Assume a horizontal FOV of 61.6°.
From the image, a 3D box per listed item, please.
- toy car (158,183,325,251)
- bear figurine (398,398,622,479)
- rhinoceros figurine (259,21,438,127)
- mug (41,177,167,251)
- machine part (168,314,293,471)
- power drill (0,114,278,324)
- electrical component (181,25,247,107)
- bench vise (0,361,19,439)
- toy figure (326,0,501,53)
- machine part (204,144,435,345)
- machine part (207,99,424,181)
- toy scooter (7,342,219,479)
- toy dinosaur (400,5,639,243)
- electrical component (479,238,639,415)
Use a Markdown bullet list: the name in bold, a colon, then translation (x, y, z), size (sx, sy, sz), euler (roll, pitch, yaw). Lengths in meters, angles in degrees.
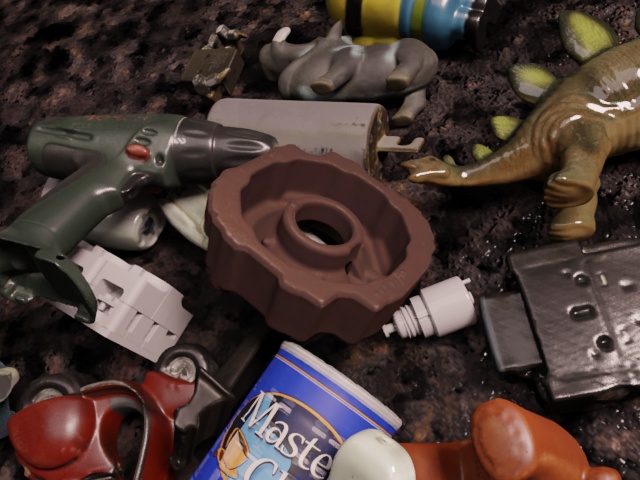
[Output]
- **toy car**: translation (-0.071, -0.005, 0.503), size (0.202, 0.056, 0.073), euler (33, 76, 29)
- **bear figurine**: translation (0.121, 0.204, 0.295), size (0.120, 0.132, 0.196), euler (-36, 46, 36)
- **rhinoceros figurine**: translation (0.024, -0.177, 0.558), size (0.191, 0.073, 0.112), euler (7, 65, 20)
- **mug**: translation (-0.210, -0.038, 0.558), size (0.107, 0.080, 0.109), euler (21, 60, 16)
- **machine part**: translation (-0.065, 0.103, 0.409), size (0.039, 0.084, 0.139), euler (25, 43, 15)
- **power drill**: translation (-0.167, -0.037, 0.447), size (0.232, 0.085, 0.207), euler (10, 53, 14)
- **electrical component**: translation (-0.124, -0.208, 0.637), size (0.078, 0.045, 0.102), euler (15, 68, 22)
- **bench vise**: translation (-0.353, 0.069, 0.475), size (0.224, 0.129, 0.240), euler (0, 101, 47)
- **toy figure**: translation (0.092, -0.250, 0.567), size (0.180, 0.089, 0.082), euler (21, 63, 28)
- **machine part**: translation (-0.001, -0.001, 0.420), size (0.179, 0.056, 0.179), euler (12, 42, -11)
- **machine part**: translation (-0.022, -0.097, 0.527), size (0.243, 0.079, 0.079), euler (9, 65, 20)
- **toy scooter**: translation (-0.165, 0.166, 0.431), size (0.184, 0.075, 0.135), euler (-15, 60, 4)
- **toy dinosaur**: translation (0.294, -0.124, 0.431), size (0.472, 0.105, 0.199), euler (-13, 56, 5)
- **electrical component**: translation (0.188, 0.061, 0.388), size (0.134, 0.058, 0.115), euler (-14, 57, 9)
